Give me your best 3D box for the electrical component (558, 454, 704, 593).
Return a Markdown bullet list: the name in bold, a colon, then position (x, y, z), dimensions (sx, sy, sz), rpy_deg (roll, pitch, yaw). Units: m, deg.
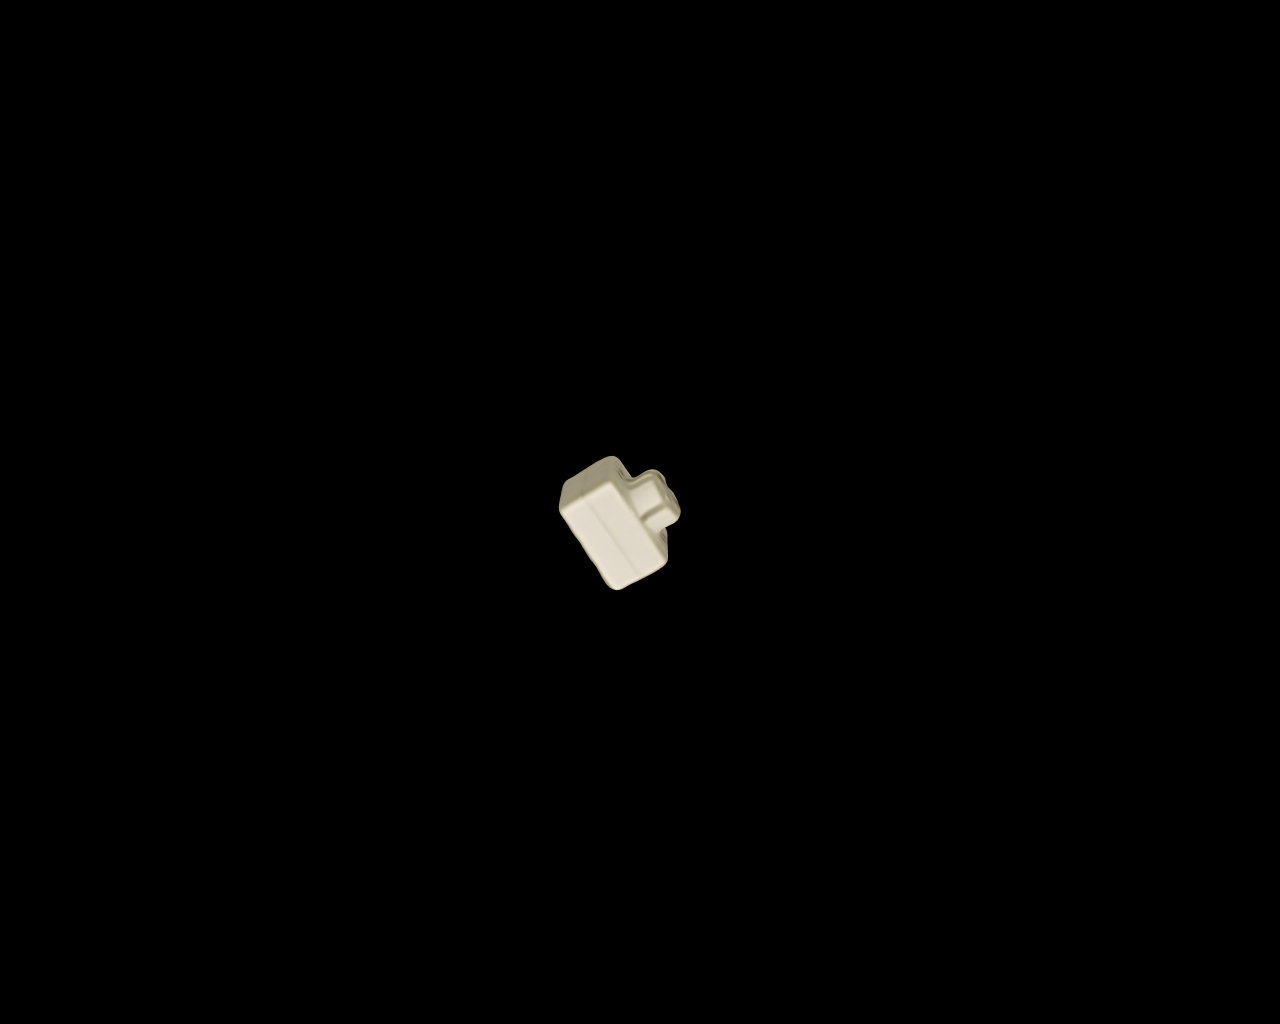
- **electrical component**: position (0.001, -0.003, 0.650), dimensions (0.076, 0.065, 0.047), rpy_deg (-30, 20, 12)
